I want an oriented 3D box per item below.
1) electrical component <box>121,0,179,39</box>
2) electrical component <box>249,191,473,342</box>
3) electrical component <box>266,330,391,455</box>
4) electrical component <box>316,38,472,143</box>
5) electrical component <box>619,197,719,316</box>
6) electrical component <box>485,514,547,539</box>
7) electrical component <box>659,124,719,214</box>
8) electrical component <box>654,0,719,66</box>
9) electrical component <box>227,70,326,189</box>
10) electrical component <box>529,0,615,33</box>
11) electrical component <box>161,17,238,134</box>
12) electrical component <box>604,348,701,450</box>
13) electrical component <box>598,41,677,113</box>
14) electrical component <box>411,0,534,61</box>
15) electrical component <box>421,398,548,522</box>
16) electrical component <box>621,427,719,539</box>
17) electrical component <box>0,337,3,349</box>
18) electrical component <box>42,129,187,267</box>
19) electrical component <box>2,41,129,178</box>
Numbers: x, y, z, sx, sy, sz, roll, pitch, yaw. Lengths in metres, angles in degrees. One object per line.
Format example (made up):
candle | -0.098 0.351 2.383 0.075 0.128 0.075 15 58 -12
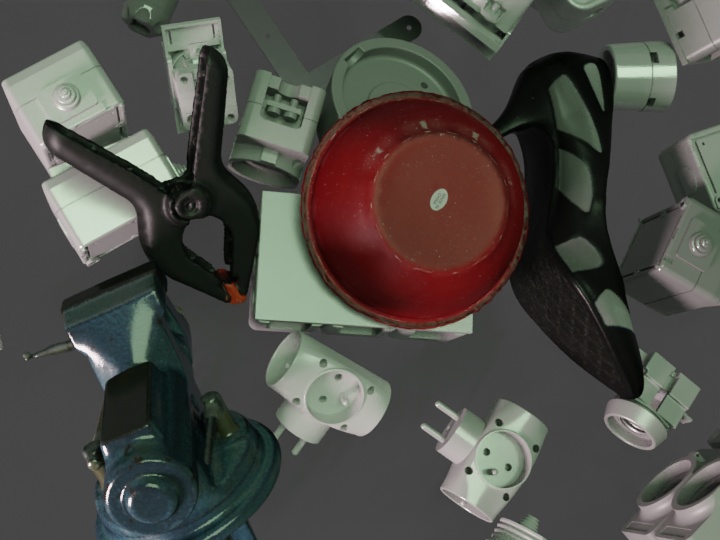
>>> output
electrical component | -0.148 -0.201 0.781 0.035 0.035 0.061 23 75 -6
electrical component | 0.000 0.000 0.760 0.150 0.062 0.089 4 80 -10
electrical component | -0.032 0.093 0.744 0.077 0.044 0.079 32 100 -21
electrical component | 0.020 -0.106 0.779 0.108 0.060 0.108 10 62 -19
electrical component | 0.239 -0.007 0.789 0.061 0.096 0.061 29 76 -6
electrical component | 0.102 0.209 0.753 0.043 0.043 0.081 33 76 -4
electrical component | 0.289 -0.081 0.829 0.096 0.061 0.061 -19 84 -13
electrical component | 0.262 -0.259 0.831 0.105 0.060 0.186 -17 83 -45
electrical component | -0.060 -0.093 0.750 0.050 0.089 0.055 17 78 -8
electrical component | 0.155 -0.236 0.832 0.054 0.059 0.095 -27 86 -14
electrical component | -0.112 -0.131 0.754 0.042 0.063 0.081 -12 125 -11
electrical component | 0.212 0.098 0.793 0.066 0.048 0.055 40 68 -2
electrical component | 0.212 -0.149 0.831 0.047 0.055 0.055 -2 81 -7
electrical component | 0.072 -0.224 0.805 0.121 0.063 0.078 37 35 -3
electrical component | 0.081 0.124 0.763 0.079 0.044 0.077 35 76 -3
electrical component | 0.283 0.141 0.767 0.186 0.105 0.060 -41 90 -14
electrical component | -0.262 0.028 0.717 0.044 0.044 0.065 -13 88 -13
electrical component | -0.164 -0.055 0.739 0.096 0.062 0.061 -31 87 -14
electrical component | -0.199 -0.110 0.724 0.062 0.096 0.061 -32 85 -14
